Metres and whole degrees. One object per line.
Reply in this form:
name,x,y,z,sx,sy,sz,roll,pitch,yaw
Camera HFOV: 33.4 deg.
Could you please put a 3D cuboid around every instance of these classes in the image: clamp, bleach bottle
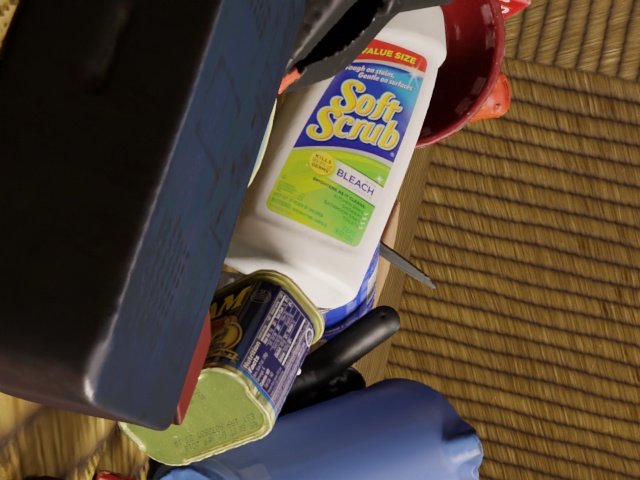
clamp,0.039,-0.157,0.600,0.209,0.036,0.165,-41,163,-33
clamp,-0.017,0.118,0.825,0.171,0.039,0.120,-26,150,-19
bleach bottle,0.018,-0.086,0.709,0.068,0.102,0.250,-34,-148,65

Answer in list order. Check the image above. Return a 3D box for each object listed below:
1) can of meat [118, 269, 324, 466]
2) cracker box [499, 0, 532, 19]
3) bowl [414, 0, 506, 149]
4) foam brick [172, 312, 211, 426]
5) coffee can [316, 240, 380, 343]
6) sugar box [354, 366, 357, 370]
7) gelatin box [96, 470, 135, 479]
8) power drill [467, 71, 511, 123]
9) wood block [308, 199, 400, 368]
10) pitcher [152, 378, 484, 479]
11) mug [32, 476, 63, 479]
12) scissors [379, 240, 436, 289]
can of meat,-0.057,0.074,0.603,0.057,0.102,0.083,51,36,-18
cracker box,0.107,-0.304,0.851,0.072,0.164,0.214,172,-68,-78
bowl,0.055,-0.149,0.803,0.055,0.162,0.162,-81,-177,-82
foam brick,-0.086,0.044,0.514,0.078,0.051,0.053,92,13,-53
coffee can,-0.005,0.001,0.800,0.140,0.103,0.102,90,16,-58
sugar box,-0.006,0.166,0.979,0.093,0.048,0.176,-42,-169,7
gelatin box,-0.116,0.179,0.591,0.073,0.030,0.089,79,25,-67
power drill,0.057,-0.116,0.947,0.187,0.185,0.057,-22,102,-59
wood block,0.007,0.040,0.984,0.206,0.091,0.090,-65,165,-56
pitcher,-0.010,0.183,0.755,0.242,0.145,0.149,-3,119,-51
mug,-0.102,0.153,0.464,0.117,0.081,0.093,40,63,-81
scissors,0.029,-0.024,0.883,0.202,0.016,0.096,17,-60,58
